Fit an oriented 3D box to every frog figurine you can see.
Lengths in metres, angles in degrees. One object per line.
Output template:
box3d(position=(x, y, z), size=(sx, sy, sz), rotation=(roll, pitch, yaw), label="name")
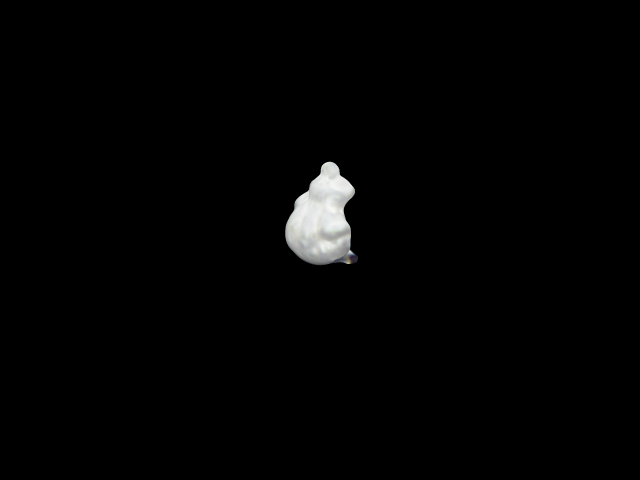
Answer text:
box3d(position=(0.003, -0.043, 0.850), size=(0.123, 0.156, 0.140), rotation=(-11, 37, -15), label="frog figurine")
